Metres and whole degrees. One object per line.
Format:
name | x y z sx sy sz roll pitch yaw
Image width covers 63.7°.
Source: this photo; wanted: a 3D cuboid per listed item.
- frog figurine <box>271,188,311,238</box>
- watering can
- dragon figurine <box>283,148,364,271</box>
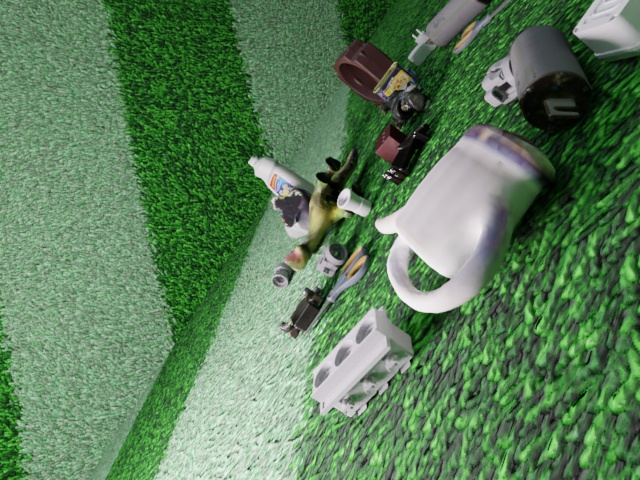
frog figurine | -0.050 -0.064 1.406 0.123 0.139 0.157 -54 -31 -6
watering can | 0.153 -0.041 0.631 0.223 0.103 0.352 -52 14 11
dragon figurine | 0.004 -0.063 1.255 0.238 0.122 0.418 -57 2 32
